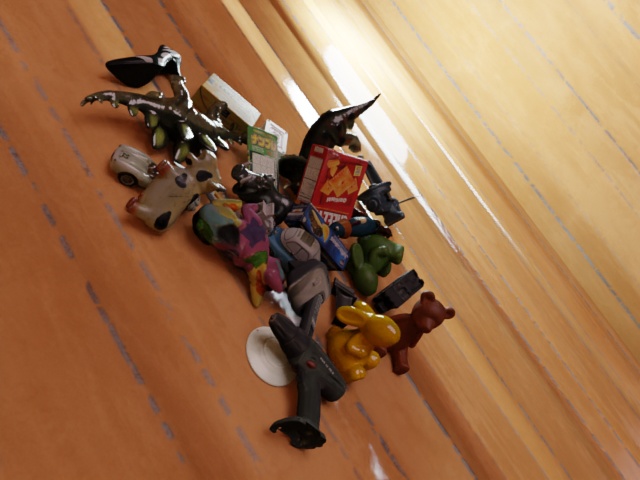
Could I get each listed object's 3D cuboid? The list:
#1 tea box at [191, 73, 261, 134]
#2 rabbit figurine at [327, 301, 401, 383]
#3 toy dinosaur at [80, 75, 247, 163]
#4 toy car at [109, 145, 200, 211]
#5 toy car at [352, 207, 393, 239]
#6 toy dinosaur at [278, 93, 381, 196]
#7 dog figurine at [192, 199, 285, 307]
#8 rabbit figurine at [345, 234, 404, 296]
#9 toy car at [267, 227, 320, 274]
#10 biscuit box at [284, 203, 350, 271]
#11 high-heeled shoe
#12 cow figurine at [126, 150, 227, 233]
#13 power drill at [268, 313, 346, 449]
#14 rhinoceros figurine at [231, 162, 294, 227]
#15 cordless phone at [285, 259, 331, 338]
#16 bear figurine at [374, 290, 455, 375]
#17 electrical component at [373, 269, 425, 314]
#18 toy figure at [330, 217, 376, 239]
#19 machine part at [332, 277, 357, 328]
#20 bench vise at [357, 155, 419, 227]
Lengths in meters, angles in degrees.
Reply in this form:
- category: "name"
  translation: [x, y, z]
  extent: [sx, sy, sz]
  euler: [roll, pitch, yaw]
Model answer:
- category: "tea box"
  translation: [-0.253, -0.355, 1.444]
  extent: [0.169, 0.068, 0.098]
  euler: [41, 34, -16]
- category: "rabbit figurine"
  translation: [0.104, 0.215, 1.205]
  extent: [0.122, 0.173, 0.162]
  euler: [-8, 68, -49]
- category: "toy dinosaur"
  translation: [-0.329, -0.279, 1.243]
  extent: [0.471, 0.105, 0.199]
  euler: [11, 49, -45]
- category: "toy car"
  translation: [-0.339, -0.126, 1.123]
  extent: [0.201, 0.056, 0.073]
  euler: [29, 38, -28]
- category: "toy car"
  translation: [0.121, -0.057, 1.546]
  extent: [0.202, 0.053, 0.089]
  euler: [36, 1, 32]
- category: "toy dinosaur"
  translation: [0.017, -0.274, 1.483]
  extent: [0.131, 0.404, 0.192]
  euler: [31, 3, 27]
- category: "dog figurine"
  translation: [-0.160, 0.030, 1.134]
  extent: [0.191, 0.108, 0.219]
  euler: [5, 56, -57]
- category: "rabbit figurine"
  translation: [0.134, 0.065, 1.449]
  extent: [0.159, 0.121, 0.170]
  euler: [37, 50, -13]
- category: "toy car"
  translation: [-0.053, 0.024, 1.273]
  extent: [0.161, 0.103, 0.109]
  euler: [46, 32, -10]
- category: "biscuit box"
  translation: [-0.003, -0.004, 1.335]
  extent: [0.202, 0.063, 0.059]
  euler: [49, 55, -34]
- category: "high-heeled shoe"
  translation: [-0.433, -0.445, 1.314]
  extent: [0.248, 0.086, 0.145]
  euler: [-5, 58, -57]
- category: "cow figurine"
  translation: [-0.276, -0.099, 1.069]
  extent: [0.127, 0.195, 0.086]
  euler: [43, -9, -29]
- category: "power drill"
  translation: [-0.040, 0.279, 1.038]
  extent: [0.231, 0.086, 0.207]
  euler: [48, 26, -29]
- category: "rhinoceros figurine"
  translation: [-0.141, -0.108, 1.293]
  extent: [0.190, 0.112, 0.073]
  euler: [37, 36, -32]
- category: "cordless phone"
  translation: [-0.035, 0.146, 1.160]
  extent: [0.146, 0.089, 0.184]
  euler: [78, 19, -52]
- category: "bear figurine"
  translation: [0.232, 0.224, 1.326]
  extent: [0.120, 0.196, 0.132]
  euler: [40, 35, -21]
- category: "electrical component"
  translation: [0.204, 0.142, 1.432]
  extent: [0.058, 0.134, 0.115]
  euler: [51, -11, 7]
- category: "toy figure"
  translation: [0.077, -0.029, 1.424]
  extent: [0.154, 0.064, 0.058]
  euler: [-7, 23, -33]
- category: "machine part"
  translation: [0.056, 0.156, 1.330]
  extent: [0.084, 0.039, 0.139]
  euler: [42, 32, -21]
- category: "bench vise"
  translation: [0.188, -0.165, 1.732]
  extent: [0.223, 0.129, 0.240]
  euler: [-14, 76, -52]
